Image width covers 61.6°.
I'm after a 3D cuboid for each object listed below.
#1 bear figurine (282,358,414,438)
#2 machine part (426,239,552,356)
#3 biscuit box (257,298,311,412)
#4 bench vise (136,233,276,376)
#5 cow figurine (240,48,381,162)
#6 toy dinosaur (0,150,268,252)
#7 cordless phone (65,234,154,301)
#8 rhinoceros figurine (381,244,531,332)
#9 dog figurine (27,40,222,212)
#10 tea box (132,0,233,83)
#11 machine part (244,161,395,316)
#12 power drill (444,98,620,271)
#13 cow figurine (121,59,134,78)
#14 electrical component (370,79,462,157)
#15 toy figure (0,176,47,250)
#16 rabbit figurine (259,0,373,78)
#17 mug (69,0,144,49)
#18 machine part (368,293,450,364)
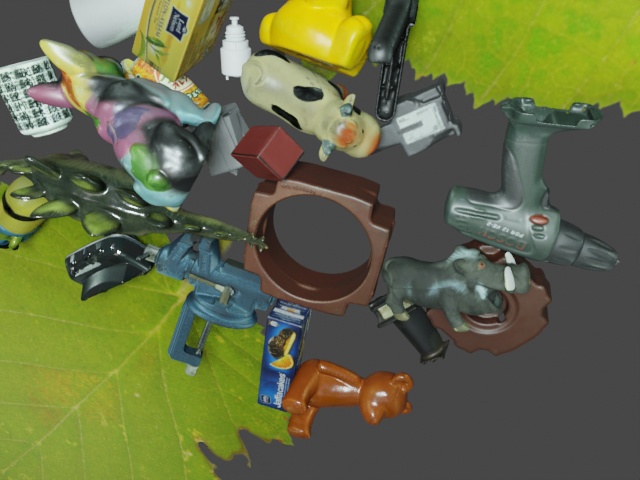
[{"bbox_3d":[0.051,0.270,0.895,0.196,0.132,0.120,13,135,15],"label":"bear figurine"},{"bbox_3d":[0.242,0.087,0.781,0.180,0.056,0.179,7,120,12],"label":"machine part"},{"bbox_3d":[-0.064,0.201,0.926,0.063,0.059,0.202,14,121,8],"label":"biscuit box"},{"bbox_3d":[-0.196,0.105,0.866,0.223,0.129,0.240,18,104,-15],"label":"bench vise"},{"bbox_3d":[-0.010,-0.167,0.664,0.195,0.127,0.085,32,112,4],"label":"cow figurine"},{"bbox_3d":[-0.285,-0.055,0.760,0.472,0.198,0.105,11,101,6],"label":"toy dinosaur"},{"bbox_3d":[-0.380,-0.003,0.908,0.147,0.089,0.184,-21,99,26],"label":"cordless phone"},{"bbox_3d":[0.177,0.056,0.712,0.191,0.073,0.112,1,108,24],"label":"rhinoceros figurine"},{"bbox_3d":[-0.244,-0.147,0.651,0.219,0.192,0.108,23,129,-18],"label":"dog figurine"},{"bbox_3d":[-0.156,-0.285,0.643,0.068,0.098,0.169,38,139,-7],"label":"tea box"},{"bbox_3d":[-0.002,-0.002,0.785,0.202,0.087,0.200,17,120,9],"label":"machine part"},{"bbox_3d":[0.284,-0.069,0.679,0.232,0.086,0.207,12,128,12],"label":"power drill"},{"bbox_3d":[-0.269,-0.168,0.782,0.098,0.068,0.167,-25,105,32],"label":"cow figurine"},{"bbox_3d":[0.116,-0.148,0.694,0.119,0.048,0.074,-23,109,26],"label":"electrical component"},{"bbox_3d":[-0.508,-0.042,0.905,0.180,0.089,0.082,-31,111,25],"label":"toy figure"},{"bbox_3d":[0.007,-0.295,0.627,0.162,0.122,0.173,27,108,12],"label":"rabbit figurine"},{"bbox_3d":[-0.259,-0.316,0.699,0.107,0.081,0.109,-11,110,9],"label":"mug"},{"bbox_3d":[0.144,0.134,0.846,0.084,0.039,0.139,-39,100,21],"label":"machine part"}]
